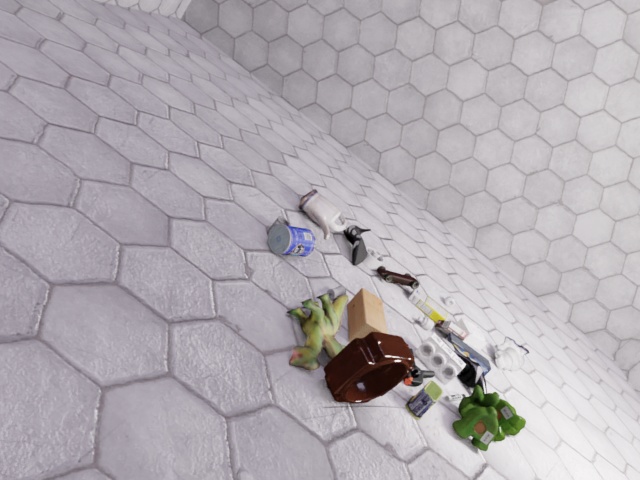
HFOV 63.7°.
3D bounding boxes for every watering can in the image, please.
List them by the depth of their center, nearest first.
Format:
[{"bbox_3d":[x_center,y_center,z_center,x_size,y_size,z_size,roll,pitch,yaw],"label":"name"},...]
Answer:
[{"bbox_3d":[0.007,-0.109,2.164,0.225,0.102,0.351,38,20,4],"label":"watering can"}]

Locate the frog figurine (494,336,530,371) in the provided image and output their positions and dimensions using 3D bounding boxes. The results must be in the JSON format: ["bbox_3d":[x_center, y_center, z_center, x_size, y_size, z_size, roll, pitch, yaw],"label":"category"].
[{"bbox_3d":[0.809,0.514,2.230,0.138,0.120,0.162,48,57,3],"label":"frog figurine"}]

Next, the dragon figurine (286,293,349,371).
[{"bbox_3d":[0.035,0.275,1.475,0.411,0.120,0.246,-3,60,-56],"label":"dragon figurine"}]
